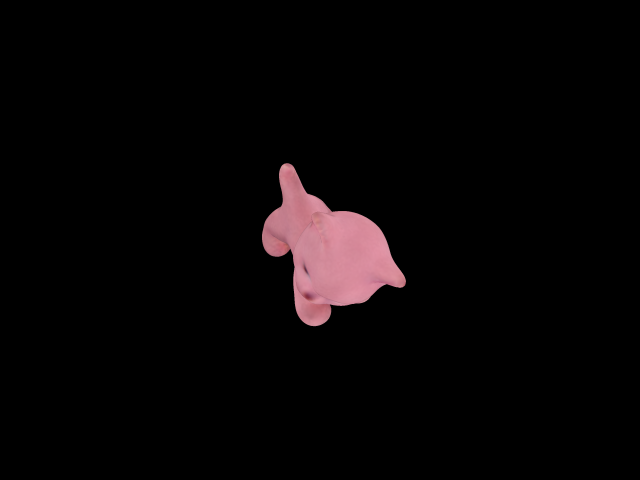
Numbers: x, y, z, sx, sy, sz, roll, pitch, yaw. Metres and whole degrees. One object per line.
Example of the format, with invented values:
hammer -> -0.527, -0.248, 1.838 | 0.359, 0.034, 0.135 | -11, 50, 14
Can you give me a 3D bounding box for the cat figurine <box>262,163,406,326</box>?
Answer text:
cat figurine -> 0.004, 0.001, 0.400 | 0.067, 0.118, 0.127 | -25, 63, -14
